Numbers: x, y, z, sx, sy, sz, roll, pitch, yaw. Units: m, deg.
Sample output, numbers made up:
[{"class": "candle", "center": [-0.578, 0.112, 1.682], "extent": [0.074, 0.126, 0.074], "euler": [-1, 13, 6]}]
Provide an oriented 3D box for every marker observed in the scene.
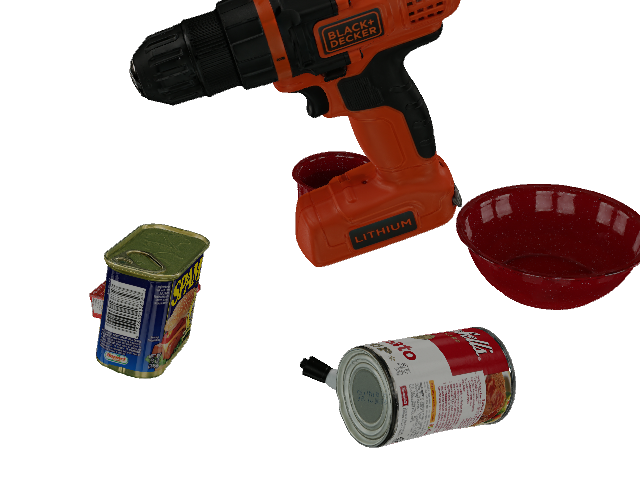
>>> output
[{"class": "marker", "center": [0.036, 0.135, 0.950], "extent": [0.121, 0.020, 0.020], "euler": [25, 7, 16]}]

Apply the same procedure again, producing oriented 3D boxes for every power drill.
[{"class": "power drill", "center": [0.001, -0.070, 0.620], "extent": [0.184, 0.057, 0.187], "euler": [-18, -44, 0]}]

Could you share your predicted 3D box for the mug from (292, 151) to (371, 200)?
[{"class": "mug", "center": [0.025, -0.044, 1.146], "extent": [0.093, 0.081, 0.117], "euler": [21, 38, 32]}]

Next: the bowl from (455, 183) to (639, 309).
[{"class": "bowl", "center": [0.193, 0.011, 0.900], "extent": [0.162, 0.055, 0.162], "euler": [0, 30, 0]}]

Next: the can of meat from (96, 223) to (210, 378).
[{"class": "can of meat", "center": [-0.125, 0.044, 0.792], "extent": [0.057, 0.084, 0.102], "euler": [14, 19, 7]}]

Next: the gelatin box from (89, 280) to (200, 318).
[{"class": "gelatin box", "center": [-0.171, 0.049, 1.048], "extent": [0.073, 0.030, 0.089], "euler": [11, 31, 22]}]

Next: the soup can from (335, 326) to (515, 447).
[{"class": "soup can", "center": [0.069, 0.097, 0.713], "extent": [0.102, 0.068, 0.069], "euler": [-5, 3, -32]}]
